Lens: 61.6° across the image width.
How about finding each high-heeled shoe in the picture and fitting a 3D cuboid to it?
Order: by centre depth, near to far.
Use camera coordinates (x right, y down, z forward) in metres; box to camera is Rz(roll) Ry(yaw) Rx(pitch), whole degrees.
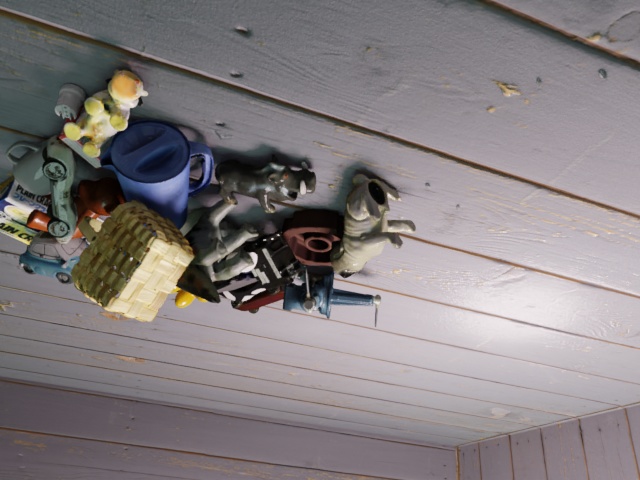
[{"bbox_3d":[-0.186,0.086,1.362,0.249,0.086,0.145,3,143,1],"label":"high-heeled shoe"}]

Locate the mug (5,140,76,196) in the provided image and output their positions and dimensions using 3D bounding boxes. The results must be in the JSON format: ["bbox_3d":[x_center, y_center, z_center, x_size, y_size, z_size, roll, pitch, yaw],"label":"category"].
[{"bbox_3d":[-0.518,-0.151,1.006,0.107,0.081,0.109,-29,131,23],"label":"mug"}]

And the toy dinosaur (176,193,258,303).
[{"bbox_3d":[-0.232,0.032,1.060,0.192,0.405,0.131,-34,109,19],"label":"toy dinosaur"}]

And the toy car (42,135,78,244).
[{"bbox_3d":[-0.466,-0.088,0.967,0.056,0.074,0.201,-4,123,-25],"label":"toy car"}]

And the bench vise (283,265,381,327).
[{"bbox_3d":[0.033,0.141,1.338,0.241,0.128,0.223,6,174,2],"label":"bench vise"}]

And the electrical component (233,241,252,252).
[{"bbox_3d":[-0.190,0.020,1.257,0.063,0.021,0.094,-19,-167,-38],"label":"electrical component"}]

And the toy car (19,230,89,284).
[{"bbox_3d":[-0.565,0.022,1.162,0.162,0.109,0.102,12,125,4],"label":"toy car"}]

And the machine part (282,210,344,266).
[{"bbox_3d":[-0.002,-0.004,1.199,0.179,0.056,0.179,5,149,3],"label":"machine part"}]

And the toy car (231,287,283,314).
[{"bbox_3d":[-0.160,0.158,1.500,0.202,0.053,0.089,-21,152,31],"label":"toy car"}]

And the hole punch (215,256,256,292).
[{"bbox_3d":[-0.202,0.069,1.281,0.116,0.092,0.142,-18,170,30],"label":"hole punch"}]

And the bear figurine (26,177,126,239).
[{"bbox_3d":[-0.477,-0.078,1.078,0.132,0.120,0.196,32,139,-32],"label":"bear figurine"}]

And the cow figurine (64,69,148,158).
[{"bbox_3d":[-0.329,-0.214,0.860,0.167,0.098,0.068,-34,117,28],"label":"cow figurine"}]

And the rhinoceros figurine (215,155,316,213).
[{"bbox_3d":[-0.102,-0.114,1.016,0.190,0.073,0.112,7,140,0],"label":"rhinoceros figurine"}]

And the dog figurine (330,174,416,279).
[{"bbox_3d":[0.067,-0.024,1.072,0.191,0.172,0.121,-28,177,38],"label":"dog figurine"}]

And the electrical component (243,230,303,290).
[{"bbox_3d":[-0.108,0.046,1.183,0.134,0.058,0.114,-15,102,56],"label":"electrical component"}]

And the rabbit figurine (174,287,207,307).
[{"bbox_3d":[-0.313,0.078,1.316,0.122,0.162,0.173,-16,164,10],"label":"rabbit figurine"}]
